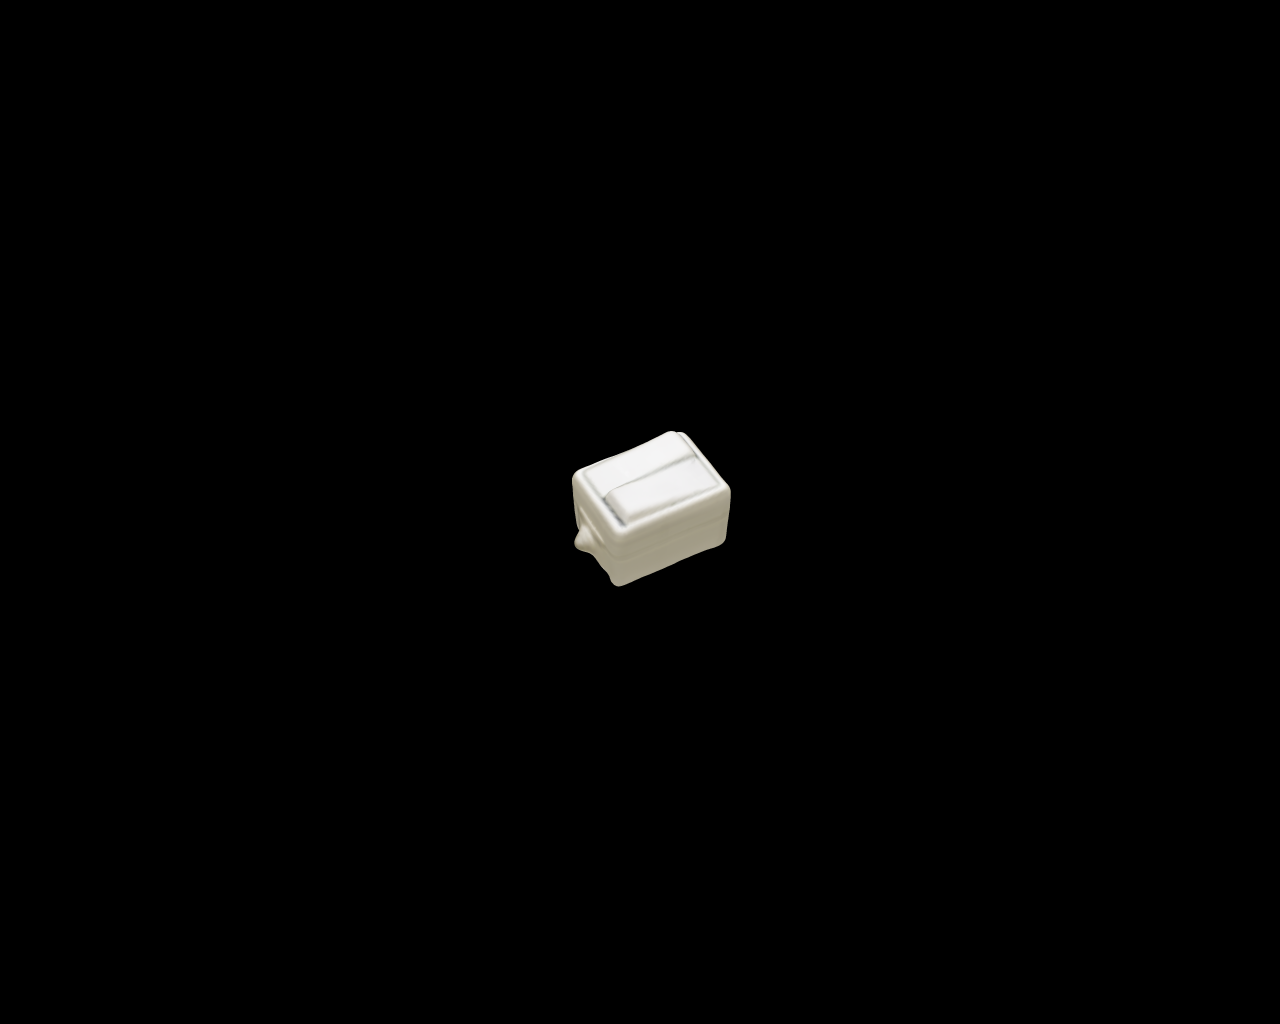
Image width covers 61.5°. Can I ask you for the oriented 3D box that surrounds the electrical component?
[{"bbox_3d":[0.001,-0.003,0.650,0.096,0.062,0.061,-22,-38,-18],"label":"electrical component"}]
